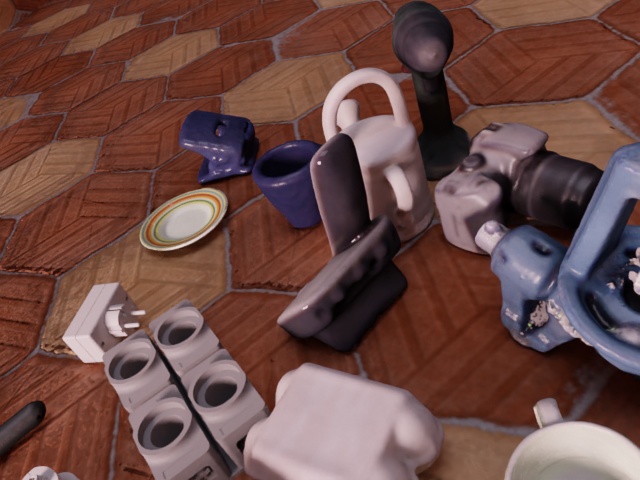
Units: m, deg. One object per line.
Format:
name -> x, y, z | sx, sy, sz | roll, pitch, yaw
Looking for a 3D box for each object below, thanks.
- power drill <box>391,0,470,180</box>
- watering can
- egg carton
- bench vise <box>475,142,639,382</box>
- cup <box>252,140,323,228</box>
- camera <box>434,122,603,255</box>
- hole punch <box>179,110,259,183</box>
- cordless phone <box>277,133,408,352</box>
power drill -> 0.135, -0.183, 0.689 | 0.075, 0.209, 0.229 | -14, 39, 10
watering can -> 0.056, -0.100, 0.639 | 0.101, 0.194, 0.172 | -39, 41, -20
egg carton -> 0.017, 0.160, 0.451 | 0.149, 0.069, 0.107 | 7, 47, 32
bench vise -> 0.195, 0.020, 0.410 | 0.206, 0.220, 0.122 | 10, 48, 34
cup -> -0.015, -0.068, 0.716 | 0.117, 0.095, 0.091 | -21, 38, 1
camera -> 0.211, -0.056, 0.590 | 0.143, 0.101, 0.136 | -40, 42, -22
hole punch -> -0.153, -0.156, 0.889 | 0.101, 0.091, 0.108 | -12, 39, 12
cordless phone -> 0.005, 0.002, 0.550 | 0.093, 0.185, 0.148 | 16, 52, 38
